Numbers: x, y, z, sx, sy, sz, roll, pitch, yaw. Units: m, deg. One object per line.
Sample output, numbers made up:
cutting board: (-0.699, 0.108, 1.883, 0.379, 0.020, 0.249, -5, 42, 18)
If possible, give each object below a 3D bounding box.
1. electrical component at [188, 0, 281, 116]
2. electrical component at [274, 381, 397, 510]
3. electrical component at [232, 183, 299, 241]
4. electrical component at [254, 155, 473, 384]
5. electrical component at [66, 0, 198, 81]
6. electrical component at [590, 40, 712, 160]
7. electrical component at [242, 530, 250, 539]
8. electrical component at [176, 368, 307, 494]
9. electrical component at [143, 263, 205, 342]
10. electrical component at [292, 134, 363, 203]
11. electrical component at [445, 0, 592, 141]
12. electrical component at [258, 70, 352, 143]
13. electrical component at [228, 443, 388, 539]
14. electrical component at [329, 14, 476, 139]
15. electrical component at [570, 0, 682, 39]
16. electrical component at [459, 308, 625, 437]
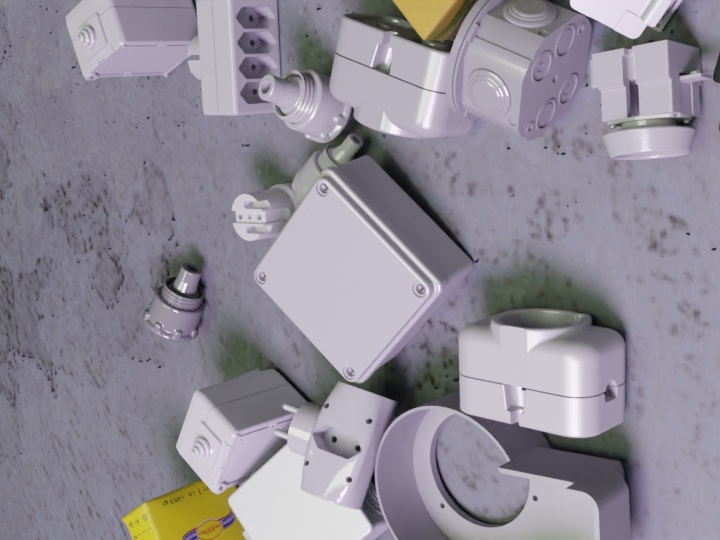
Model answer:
electrical component: (-0.101, -0.157, 0.793, 0.076, 0.047, 0.083, 8, 105, 42)
electrical component: (-0.023, 0.114, 0.736, 0.079, 0.043, 0.077, 16, 83, 26)
electrical component: (-0.065, -0.041, 0.786, 0.040, 0.046, 0.040, 11, 107, 40)
electrical component: (0.000, 0.000, 0.715, 0.108, 0.056, 0.108, 47, 128, 11)
electrical component: (-0.179, -0.187, 0.825, 0.062, 0.096, 0.061, -24, 82, 44)
electrical component: (0.153, -0.088, 0.570, 0.066, 0.048, 0.055, -3, 90, 44)
electrical component: (-0.061, 0.220, 0.840, 0.045, 0.045, 0.055, -38, 74, 42)
electrical component: (-0.094, 0.119, 0.813, 0.061, 0.096, 0.061, 41, 124, 31)
electrical component: (-0.147, 0.025, 0.881, 0.048, 0.048, 0.062, 39, 117, 31)
electrical component: (-0.019, -0.070, 0.744, 0.061, 0.035, 0.035, -47, 67, 35)
electrical component: (0.089, -0.116, 0.601, 0.051, 0.080, 0.080, 31, 119, 29)
electrical component: (-0.039, -0.115, 0.730, 0.048, 0.062, 0.048, -15, 69, 45)
electrical component: (-0.034, 0.175, 0.785, 0.100, 0.048, 0.099, -44, 68, 18)
electrical component: (0.029, -0.119, 0.673, 0.095, 0.054, 0.059, 29, 118, 36)
electrical component: (0.150, -0.181, 0.530, 0.079, 0.063, 0.121, 25, 124, -8)
electrical component: (0.107, 0.057, 0.639, 0.095, 0.054, 0.059, 7, 104, 42)
